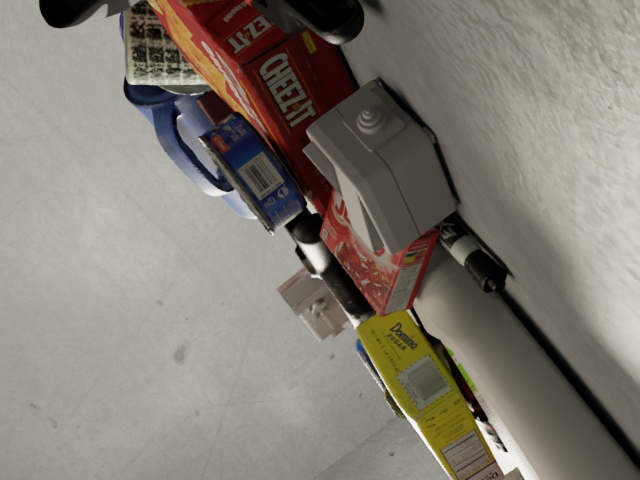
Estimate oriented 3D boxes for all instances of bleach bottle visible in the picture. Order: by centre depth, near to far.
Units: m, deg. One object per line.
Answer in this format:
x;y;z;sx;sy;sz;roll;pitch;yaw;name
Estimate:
0.129;0.094;0.718;0.251;0.068;0.102;56;175;11;bleach bottle

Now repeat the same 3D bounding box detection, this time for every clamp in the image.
-0.021;-0.145;0.584;0.120;0.039;0.171;59;180;2;clamp
-0.006;0.001;0.885;0.165;0.036;0.210;54;179;42;clamp

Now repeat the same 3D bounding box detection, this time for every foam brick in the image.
-0.080;-0.143;1.071;0.051;0.078;0.053;53;177;-12;foam brick

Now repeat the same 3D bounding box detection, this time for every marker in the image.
0.082;-0.008;0.693;0.121;0.020;0.020;52;176;39;marker

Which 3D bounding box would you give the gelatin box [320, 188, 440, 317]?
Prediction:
0.037;-0.005;0.718;0.089;0.030;0.073;54;144;36;gelatin box

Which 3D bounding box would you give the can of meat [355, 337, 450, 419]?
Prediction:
0.092;0.105;1.002;0.057;0.102;0.084;57;178;-36;can of meat

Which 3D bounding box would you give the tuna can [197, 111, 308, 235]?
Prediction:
-0.046;-0.047;0.742;0.086;0.033;0.086;52;176;5;tuna can

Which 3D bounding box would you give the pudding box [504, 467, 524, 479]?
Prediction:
0.192;0.249;0.956;0.090;0.113;0.039;55;179;-17;pudding box

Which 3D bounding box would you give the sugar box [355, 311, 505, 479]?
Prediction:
0.089;0.129;0.828;0.093;0.048;0.176;58;-178;37;sugar box

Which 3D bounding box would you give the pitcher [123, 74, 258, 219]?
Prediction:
-0.118;-0.127;1.279;0.145;0.149;0.242;34;167;46;pitcher

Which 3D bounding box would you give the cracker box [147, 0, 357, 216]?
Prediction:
-0.050;-0.136;0.776;0.214;0.072;0.164;50;175;41;cracker box

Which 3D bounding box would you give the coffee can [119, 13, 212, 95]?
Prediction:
-0.141;-0.206;1.058;0.102;0.103;0.140;55;176;-23;coffee can

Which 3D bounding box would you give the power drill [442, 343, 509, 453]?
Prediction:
0.174;0.168;0.856;0.188;0.057;0.184;51;175;43;power drill
